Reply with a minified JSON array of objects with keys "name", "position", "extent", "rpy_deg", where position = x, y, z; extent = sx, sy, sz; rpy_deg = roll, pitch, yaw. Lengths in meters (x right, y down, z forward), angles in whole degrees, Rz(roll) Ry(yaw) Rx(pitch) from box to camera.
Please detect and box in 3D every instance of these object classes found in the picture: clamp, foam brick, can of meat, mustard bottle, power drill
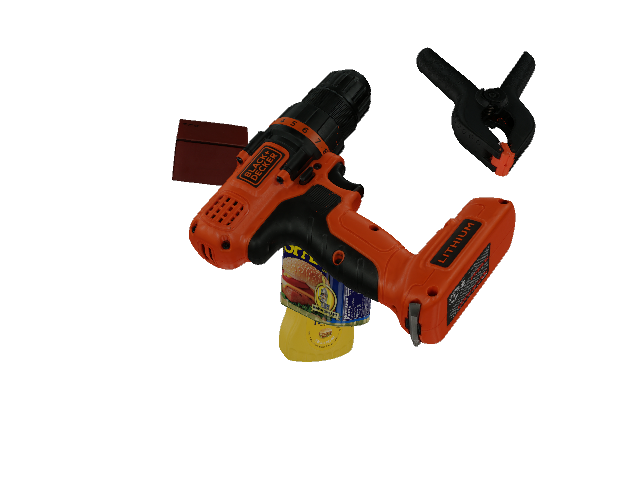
[{"name":"clamp","position":[0.152,-0.132,1.029],"extent":[0.120,0.039,0.171],"rpy_deg":[3,44,3]},{"name":"foam brick","position":[-0.120,-0.095,1.164],"extent":[0.078,0.051,0.053],"rpy_deg":[6,30,-6]},{"name":"can of meat","position":[0.006,0.027,1.003],"extent":[0.057,0.084,0.102],"rpy_deg":[-9,20,-36]},{"name":"mustard bottle","position":[0.001,0.058,1.347],"extent":[0.096,0.192,0.058],"rpy_deg":[-5,26,-20]},{"name":"power drill","position":[0.032,-0.026,0.717],"extent":[0.188,0.184,0.057],"rpy_deg":[26,-27,25]}]
